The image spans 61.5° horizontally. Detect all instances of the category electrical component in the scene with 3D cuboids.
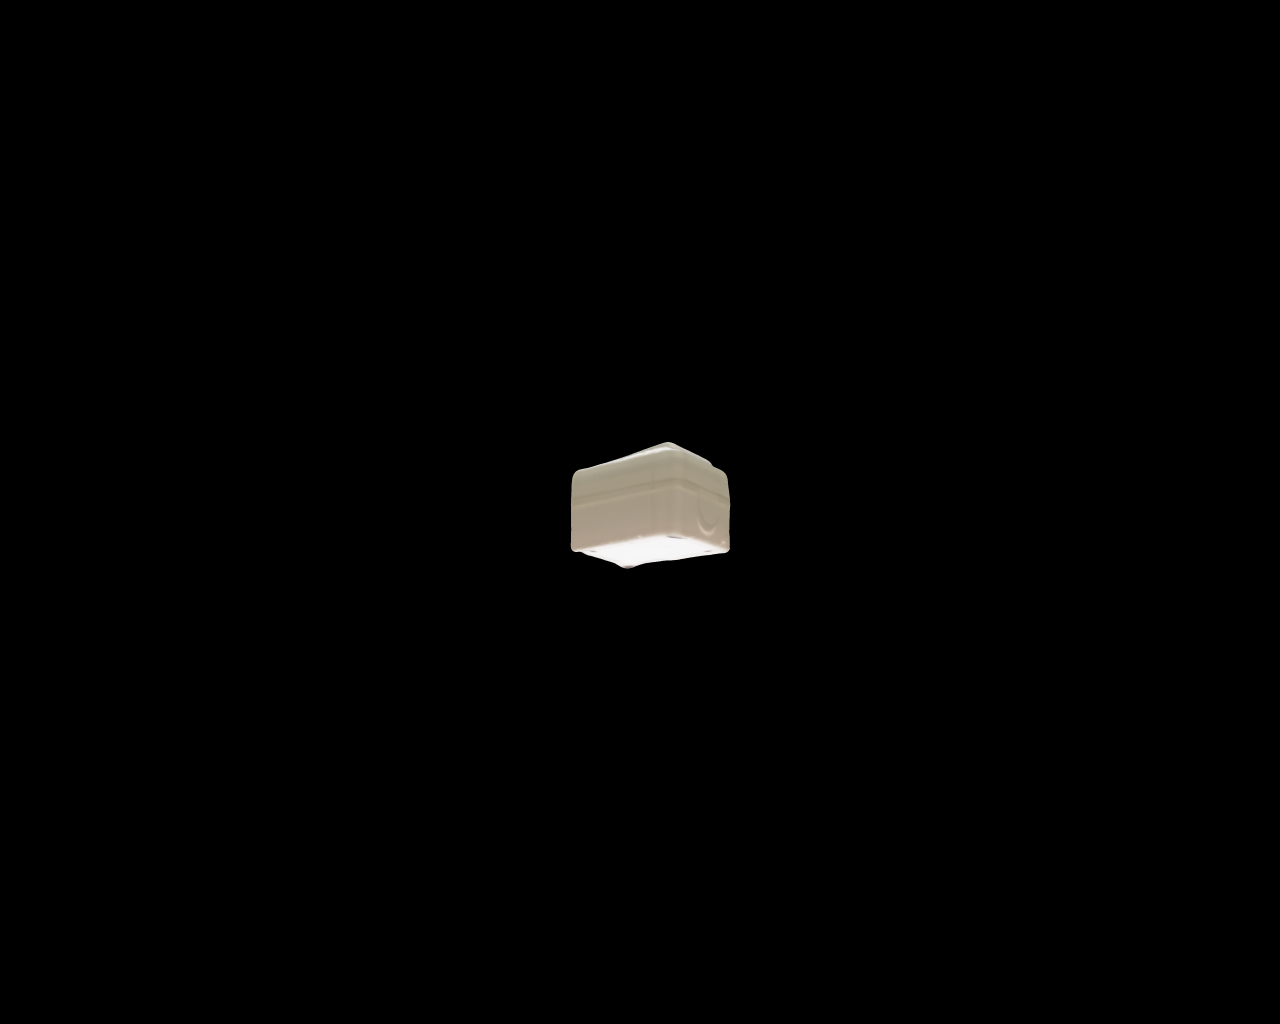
[{"bbox_3d":[0.001,-0.003,0.650,0.096,0.061,0.061,-10,-18,33],"label":"electrical component"}]
